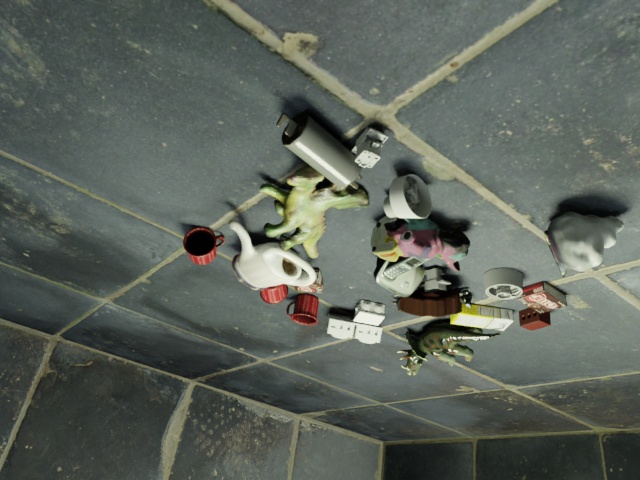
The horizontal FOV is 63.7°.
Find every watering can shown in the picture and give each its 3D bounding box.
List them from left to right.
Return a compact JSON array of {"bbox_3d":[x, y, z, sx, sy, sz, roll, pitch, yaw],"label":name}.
[{"bbox_3d":[-0.170,0.051,1.470,0.222,0.106,0.343,-21,135,42],"label":"watering can"}]

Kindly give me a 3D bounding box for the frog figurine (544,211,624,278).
[{"bbox_3d":[0.586,-0.006,1.130,0.158,0.141,0.120,-24,133,20],"label":"frog figurine"}]

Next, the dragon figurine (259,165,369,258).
[{"bbox_3d":[0.004,-0.063,1.248,0.242,0.125,0.404,-13,153,20],"label":"dragon figurine"}]
